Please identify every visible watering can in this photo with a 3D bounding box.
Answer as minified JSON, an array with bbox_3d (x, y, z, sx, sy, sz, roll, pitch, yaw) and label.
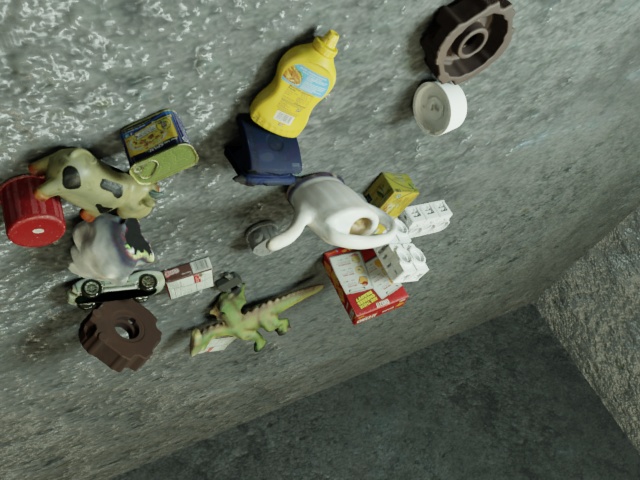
[{"bbox_3d":[0.003,-0.053,1.062,0.348,0.228,0.102,-3,126,-37],"label":"watering can"}]

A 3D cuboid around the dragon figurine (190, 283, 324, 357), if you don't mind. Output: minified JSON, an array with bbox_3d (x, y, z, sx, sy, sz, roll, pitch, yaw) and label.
[{"bbox_3d":[-0.196,0.202,1.471,0.410,0.124,0.238,-38,145,-1],"label":"dragon figurine"}]

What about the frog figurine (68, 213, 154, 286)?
[{"bbox_3d":[-0.403,0.025,0.940,0.159,0.125,0.135,-22,120,9],"label":"frog figurine"}]
